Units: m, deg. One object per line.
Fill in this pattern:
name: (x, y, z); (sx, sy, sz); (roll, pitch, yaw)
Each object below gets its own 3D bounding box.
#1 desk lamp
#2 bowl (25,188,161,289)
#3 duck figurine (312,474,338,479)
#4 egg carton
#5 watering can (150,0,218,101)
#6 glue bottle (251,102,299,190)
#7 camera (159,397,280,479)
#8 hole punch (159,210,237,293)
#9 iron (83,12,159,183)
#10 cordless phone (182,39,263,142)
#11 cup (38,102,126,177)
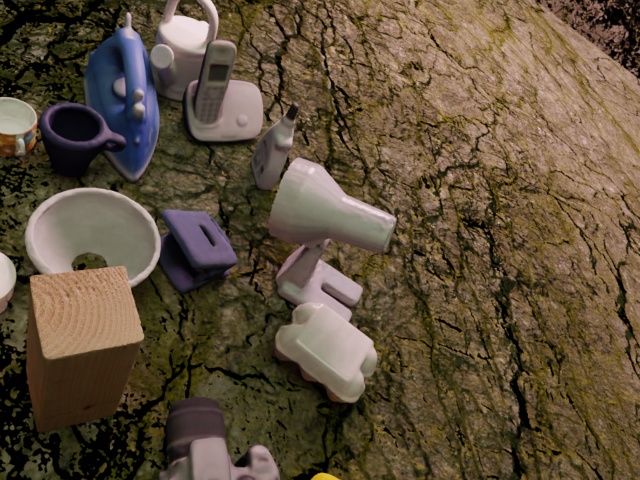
desk lamp: (0.008, 0.003, 0.856); (0.203, 0.213, 0.118); (32, 46, -3)
bowl: (-0.304, 0.016, 0.770); (0.168, 0.074, 0.167); (15, 49, -18)
duck figurine: (0.033, 0.329, 0.703); (0.104, 0.086, 0.078); (46, 47, 11)
egg carton: (0.010, 0.162, 0.832); (0.150, 0.069, 0.107); (37, 46, 2)
watering can: (-0.237, -0.344, 1.005); (0.101, 0.194, 0.173); (13, 50, -19)
glue bottle: (-0.071, -0.166, 0.972); (0.037, 0.173, 0.078); (2, 54, -27)
camera: (-0.123, 0.253, 0.666); (0.143, 0.100, 0.136); (5, 53, -26)
hole punch: (-0.179, 0.005, 0.836); (0.101, 0.091, 0.108); (-22, 68, -39)
iron: (-0.304, -0.235, 0.919); (0.119, 0.141, 0.258); (-2, 56, -30)
cordless phone: (-0.154, -0.260, 0.991); (0.148, 0.185, 0.094); (-12, 62, -35)
cup: (-0.352, -0.137, 0.848); (0.118, 0.095, 0.091); (12, 50, -20)
